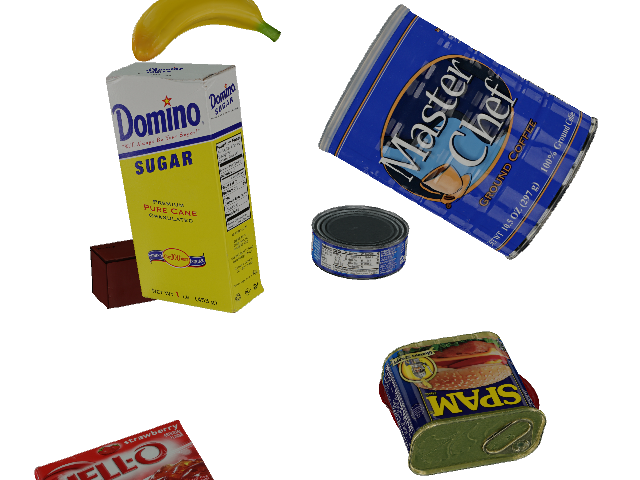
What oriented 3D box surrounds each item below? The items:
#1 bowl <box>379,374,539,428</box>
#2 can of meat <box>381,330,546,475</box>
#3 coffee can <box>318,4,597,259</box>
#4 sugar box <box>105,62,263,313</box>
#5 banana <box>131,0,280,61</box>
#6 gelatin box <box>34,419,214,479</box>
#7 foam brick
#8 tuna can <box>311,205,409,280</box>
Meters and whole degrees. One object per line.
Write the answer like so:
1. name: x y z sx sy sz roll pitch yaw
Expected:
1. bowl: 0.139 0.177 1.088 0.162 0.055 0.162 2 24 -1
2. can of meat: 0.103 0.118 0.792 0.102 0.057 0.084 -7 42 -12
3. coffee can: 0.084 -0.067 0.665 0.140 0.103 0.103 31 1 1
4. sugar box: -0.099 -0.039 0.780 0.093 0.176 0.048 7 27 31
5. banana: -0.118 -0.212 1.022 0.070 0.037 0.197 45 39 19
6. gelatin box: -0.107 0.142 0.594 0.089 0.030 0.073 -16 28 -20
7. foam brick: -0.188 0.031 1.083 0.078 0.051 0.053 -10 21 -27
8. tuna can: 0.034 0.001 0.941 0.086 0.034 0.086 2 26 -1
